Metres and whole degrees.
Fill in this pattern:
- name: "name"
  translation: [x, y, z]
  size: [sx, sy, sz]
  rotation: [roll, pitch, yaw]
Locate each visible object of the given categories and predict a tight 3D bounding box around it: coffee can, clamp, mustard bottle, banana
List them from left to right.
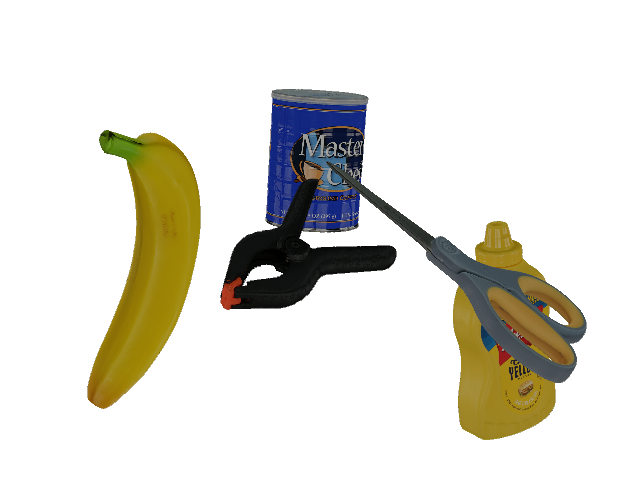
- name: "banana"
  translation: [-0.103, 0.012, 0.618]
  size: [0.069, 0.198, 0.037]
  rotation: [-15, 42, -31]
- name: "clamp"
  translation: [-0.028, 0.005, 0.974]
  size: [0.171, 0.039, 0.120]
  rotation: [-21, 52, -31]
- name: "coffee can"
  translation: [-0.005, -0.087, 1.143]
  size: [0.103, 0.140, 0.103]
  rotation: [4, 12, -1]
- name: "mustard bottle"
  translation: [0.163, 0.076, 0.954]
  size: [0.096, 0.191, 0.058]
  rotation: [-17, 20, -28]

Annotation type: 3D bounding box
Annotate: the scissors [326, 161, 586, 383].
- name: "scissors"
  translation: [0.095, 0.011, 0.685]
  size: [0.096, 0.016, 0.202]
  rotation: [-10, 50, -48]
